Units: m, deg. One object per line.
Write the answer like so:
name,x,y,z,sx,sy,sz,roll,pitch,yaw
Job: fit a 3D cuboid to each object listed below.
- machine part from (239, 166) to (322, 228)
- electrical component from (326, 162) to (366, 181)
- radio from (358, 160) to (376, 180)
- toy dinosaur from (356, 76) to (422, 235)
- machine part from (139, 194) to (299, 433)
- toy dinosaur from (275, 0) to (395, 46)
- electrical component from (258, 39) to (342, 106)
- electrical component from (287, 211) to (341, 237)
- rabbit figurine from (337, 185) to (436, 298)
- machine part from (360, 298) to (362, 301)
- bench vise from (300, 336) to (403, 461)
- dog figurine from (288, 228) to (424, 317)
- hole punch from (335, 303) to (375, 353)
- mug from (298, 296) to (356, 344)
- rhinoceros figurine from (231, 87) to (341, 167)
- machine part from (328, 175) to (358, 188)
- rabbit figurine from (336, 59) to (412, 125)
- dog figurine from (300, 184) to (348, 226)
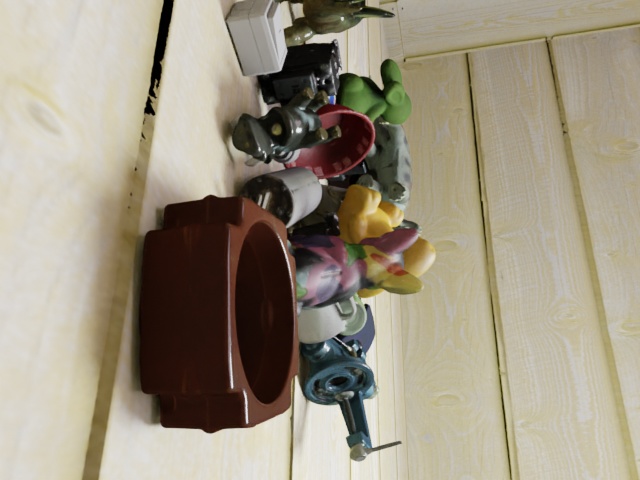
machine part,-0.050,-0.057,0.738,0.243,0.079,0.079,-47,131,-73
electrical component,0.025,-0.146,1.001,0.074,0.119,0.048,55,33,-62
radio,0.132,-0.218,1.346,0.131,0.073,0.229,-45,131,-74
toy dinosaur,0.157,-0.156,1.216,0.192,0.131,0.405,42,49,-62
machine part,-0.087,0.069,0.513,0.201,0.087,0.201,37,49,-74
toy dinosaur,0.020,-0.393,0.896,0.471,0.199,0.104,-76,154,-59
electrical component,-0.028,-0.252,0.816,0.134,0.115,0.058,-80,159,-53
electrical component,-0.019,-0.010,0.821,0.078,0.102,0.045,-89,166,-69
rabbit figurine,0.094,0.011,0.844,0.162,0.173,0.121,-54,143,-8
machine part,0.067,0.098,1.189,0.139,0.039,0.084,146,-71,-82
bench vise,0.049,0.267,0.913,0.241,0.129,0.223,-106,172,-48
dog figurine,0.023,0.040,0.710,0.191,0.219,0.108,-6,88,-78
hole punch,0.064,0.200,1.129,0.116,0.092,0.142,-76,162,-45
mug,-0.004,0.095,0.839,0.107,0.110,0.081,68,26,-17
rhinoceros figurine,-0.046,-0.149,0.714,0.190,0.112,0.073,-34,106,-62
machine part,0.060,-0.139,1.299,0.179,0.056,0.179,-4,90,-77
rabbit figurine,0.112,-0.288,1.085,0.159,0.170,0.121,123,-35,-55
dog figurine,0.002,-0.002,0.937,0.172,0.121,0.190,9,95,-42
